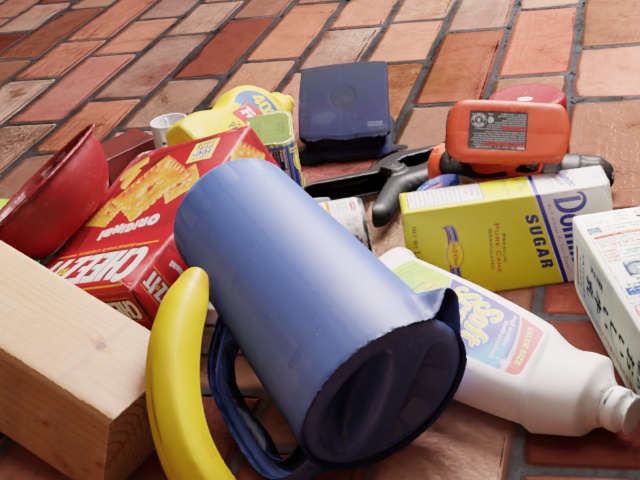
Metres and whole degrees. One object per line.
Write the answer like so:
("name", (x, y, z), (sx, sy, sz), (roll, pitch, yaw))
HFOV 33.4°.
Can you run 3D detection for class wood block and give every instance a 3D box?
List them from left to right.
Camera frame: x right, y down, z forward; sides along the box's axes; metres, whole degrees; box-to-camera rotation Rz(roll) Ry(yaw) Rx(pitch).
("wood block", (-0.212, 0.088, 0.802), (0.206, 0.090, 0.090), (28, 40, 18))

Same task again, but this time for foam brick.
("foam brick", (-0.232, -0.091, 1.268), (0.078, 0.051, 0.053), (-30, 35, -32))

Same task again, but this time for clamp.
("clamp", (0.067, -0.063, 1.127), (0.120, 0.039, 0.171), (20, 34, 36))

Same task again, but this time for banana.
("banana", (-0.087, 0.112, 0.734), (0.069, 0.198, 0.037), (-3, -24, -37))

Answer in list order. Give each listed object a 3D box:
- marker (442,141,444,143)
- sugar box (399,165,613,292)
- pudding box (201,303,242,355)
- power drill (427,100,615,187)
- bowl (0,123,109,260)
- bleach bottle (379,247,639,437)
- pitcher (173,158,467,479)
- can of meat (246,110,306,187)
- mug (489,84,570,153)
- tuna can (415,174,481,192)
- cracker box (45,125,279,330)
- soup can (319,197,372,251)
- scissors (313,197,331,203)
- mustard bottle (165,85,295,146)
("marker", (0.160, -0.082, 1.150), (0.020, 0.020, 0.121), (-17, 28, -13))
("sugar box", (0.162, -0.004, 0.924), (0.176, 0.093, 0.048), (-8, 29, 6))
("pudding box", (-0.084, 0.061, 0.940), (0.114, 0.039, 0.090), (-4, 30, 15))
("power drill", (0.189, -0.077, 1.000), (0.184, 0.057, 0.187), (1, -10, 9))
("bowl", (-0.246, -0.033, 0.985), (0.162, 0.055, 0.162), (-40, 17, 15))
("bleach bottle", (0.129, 0.082, 0.807), (0.251, 0.068, 0.102), (20, 44, 41))
("pitcher", (-0.020, 0.051, 0.792), (0.149, 0.145, 0.243), (-20, 44, -24))
("can of meat", (-0.048, -0.084, 1.155), (0.057, 0.084, 0.102), (-10, 27, 0))
("mug", (0.217, -0.119, 1.132), (0.093, 0.081, 0.117), (-13, 28, -6))
("tuna can", (0.120, -0.016, 0.968), (0.086, 0.086, 0.033), (-6, 26, 8))
("cracker box", (-0.151, -0.002, 0.953), (0.164, 0.072, 0.213), (-9, 36, 40))
("soup can", (-0.007, 0.001, 0.999), (0.102, 0.068, 0.068), (-11, 28, -2))
("scissors", (-0.078, -0.018, 1.078), (0.202, 0.016, 0.096), (-9, -10, 21))
("mustard bottle", (-0.089, -0.126, 1.236), (0.058, 0.096, 0.191), (-23, 12, 43))
